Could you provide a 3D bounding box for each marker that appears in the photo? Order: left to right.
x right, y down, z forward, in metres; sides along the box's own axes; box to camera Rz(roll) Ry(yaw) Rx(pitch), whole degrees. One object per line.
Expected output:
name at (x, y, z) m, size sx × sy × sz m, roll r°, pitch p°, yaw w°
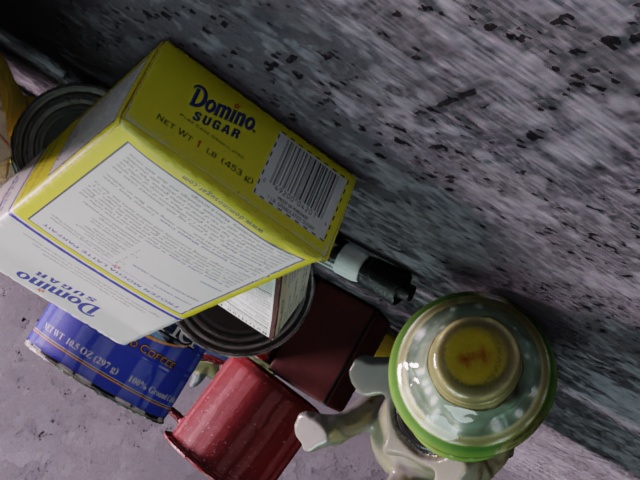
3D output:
marker at (-0.004, 0.001, 0.553) m, size 0.121 × 0.020 × 0.020 m, roll 28°, pitch 172°, yaw 22°

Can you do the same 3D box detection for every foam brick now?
foam brick at (0.008, 0.078, 0.777) m, size 0.051 × 0.078 × 0.053 m, roll 27°, pitch 171°, yaw 20°

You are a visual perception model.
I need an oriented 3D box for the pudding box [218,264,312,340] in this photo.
pudding box at (-0.048, -0.003, 0.534) m, size 0.090 × 0.039 × 0.113 m, roll 31°, pitch 159°, yaw 8°

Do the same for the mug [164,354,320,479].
mug at (-0.063, 0.130, 0.786) m, size 0.117 × 0.081 × 0.093 m, roll 35°, pitch 174°, yaw 11°

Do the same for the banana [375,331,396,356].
banana at (0.073, 0.106, 0.871) m, size 0.197 × 0.037 × 0.070 m, roll 37°, pitch -172°, yaw -30°

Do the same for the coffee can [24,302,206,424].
coffee can at (-0.107, 0.031, 0.682) m, size 0.103 × 0.140 × 0.103 m, roll 30°, pitch 173°, yaw 4°

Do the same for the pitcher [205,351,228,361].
pitcher at (-0.156, 0.038, 0.962) m, size 0.145 × 0.149 × 0.243 m, roll -6°, pitch -178°, yaw -10°

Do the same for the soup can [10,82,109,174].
soup can at (-0.120, -0.038, 0.570) m, size 0.068 × 0.068 × 0.102 m, roll 31°, pitch 172°, yaw 3°

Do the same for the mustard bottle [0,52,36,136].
mustard bottle at (-0.227, -0.079, 0.581) m, size 0.191 × 0.096 × 0.058 m, roll 16°, pitch 166°, yaw -32°

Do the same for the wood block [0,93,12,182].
wood block at (-0.181, -0.064, 0.441) m, size 0.090 × 0.091 × 0.206 m, roll -10°, pitch -176°, yaw -16°

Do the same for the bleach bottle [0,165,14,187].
bleach bottle at (-0.274, -0.062, 0.635) m, size 0.250 × 0.068 × 0.103 m, roll 28°, pitch 162°, yaw -31°

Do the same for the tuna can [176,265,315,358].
tuna can at (-0.047, 0.025, 0.618) m, size 0.086 × 0.086 × 0.034 m, roll 31°, pitch 174°, yaw -2°

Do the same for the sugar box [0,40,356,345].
sugar box at (-0.074, -0.010, 0.446) m, size 0.093 × 0.048 × 0.177 m, roll 35°, pitch 150°, yaw -22°

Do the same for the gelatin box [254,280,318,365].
gelatin box at (-0.032, 0.052, 0.774) m, size 0.030 × 0.073 × 0.089 m, roll 28°, pitch 172°, yaw 18°
